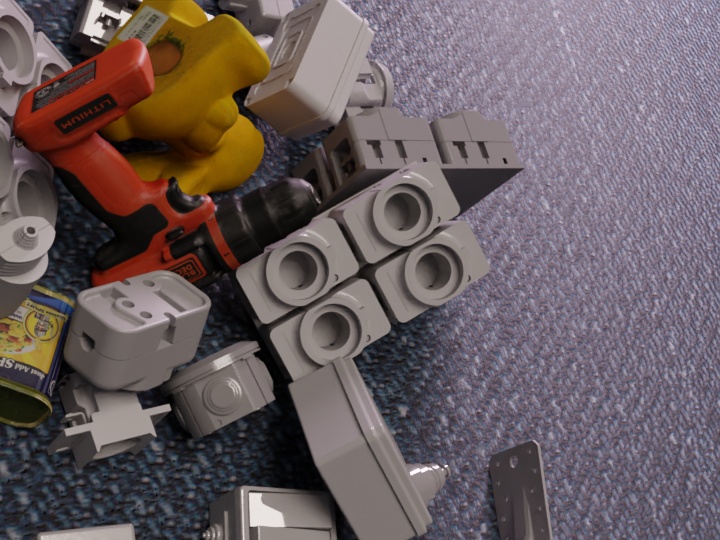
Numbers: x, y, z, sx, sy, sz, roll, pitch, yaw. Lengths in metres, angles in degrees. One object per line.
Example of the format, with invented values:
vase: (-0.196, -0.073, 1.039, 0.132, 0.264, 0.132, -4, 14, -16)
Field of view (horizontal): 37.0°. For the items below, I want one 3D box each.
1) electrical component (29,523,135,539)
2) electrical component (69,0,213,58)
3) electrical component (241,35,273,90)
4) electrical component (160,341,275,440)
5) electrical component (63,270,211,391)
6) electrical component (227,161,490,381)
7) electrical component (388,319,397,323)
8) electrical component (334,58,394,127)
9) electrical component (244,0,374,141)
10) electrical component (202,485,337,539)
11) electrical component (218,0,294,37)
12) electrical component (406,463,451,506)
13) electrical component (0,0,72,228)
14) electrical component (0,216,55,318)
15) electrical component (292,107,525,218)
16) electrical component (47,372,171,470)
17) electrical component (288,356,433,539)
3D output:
electrical component: (-0.183, 0.212, 0.708, 0.066, 0.047, 0.076, 3, 65, -34)
electrical component: (-0.180, -0.200, 0.919, 0.121, 0.079, 0.063, 20, 78, -26)
electrical component: (-0.093, -0.194, 0.992, 0.081, 0.043, 0.043, -25, 82, -41)
electrical component: (-0.105, 0.089, 0.809, 0.080, 0.080, 0.051, -25, 87, -41)
electrical component: (-0.157, 0.045, 0.755, 0.054, 0.059, 0.095, 34, 28, 24)
electrical component: (0.000, 0.000, 0.873, 0.186, 0.060, 0.105, -30, 100, -12)
electrical component: (0.015, -0.002, 0.958, 0.059, 0.054, 0.095, -3, 68, -36)
electrical component: (-0.005, -0.172, 1.034, 0.057, 0.058, 0.078, -9, 72, -35)
electrical component: (-0.043, -0.178, 0.950, 0.057, 0.078, 0.113, 35, 61, -30)
electrical component: (-0.068, 0.195, 0.790, 0.096, 0.061, 0.061, 11, 60, -31)
electrical component: (-0.110, -0.261, 1.013, 0.076, 0.047, 0.083, 1, 66, -35)
electrical component: (0.044, 0.179, 0.891, 0.078, 0.040, 0.040, -17, 77, -40)
electrical component: (-0.266, -0.100, 0.772, 0.105, 0.060, 0.186, 55, 31, -56)
electrical component: (-0.227, -0.006, 0.698, 0.043, 0.081, 0.043, 20, 51, -27)
electrical component: (0.043, -0.096, 0.994, 0.186, 0.105, 0.060, -4, 69, -37)
electrical component: (-0.184, 0.102, 0.771, 0.081, 0.042, 0.063, -10, 69, -39)
electrical component: (-0.001, 0.139, 0.812, 0.108, 0.056, 0.108, 64, -1, -30)
